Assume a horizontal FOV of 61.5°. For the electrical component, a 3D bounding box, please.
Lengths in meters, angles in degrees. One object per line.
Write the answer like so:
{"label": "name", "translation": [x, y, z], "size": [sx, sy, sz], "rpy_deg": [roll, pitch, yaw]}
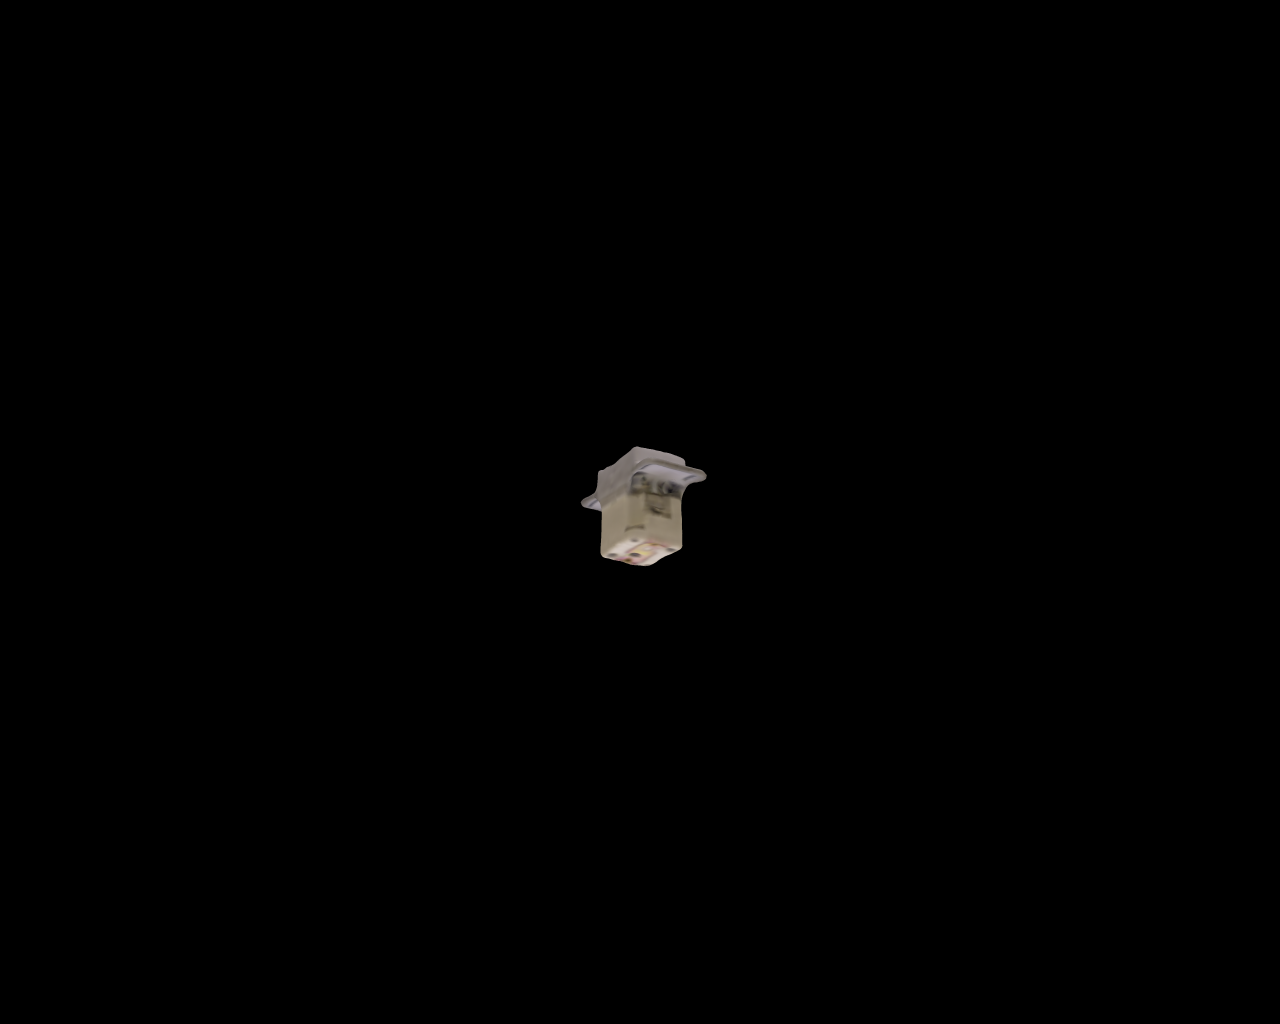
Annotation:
{"label": "electrical component", "translation": [0.001, -0.003, 0.650], "size": [0.042, 0.064, 0.081], "rpy_deg": [13, -26, -29]}
